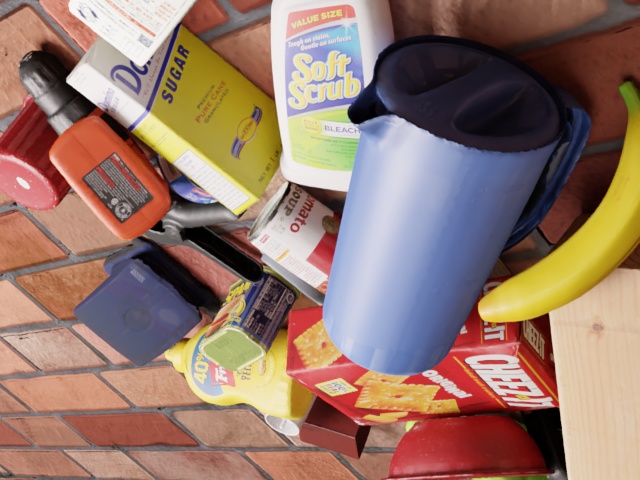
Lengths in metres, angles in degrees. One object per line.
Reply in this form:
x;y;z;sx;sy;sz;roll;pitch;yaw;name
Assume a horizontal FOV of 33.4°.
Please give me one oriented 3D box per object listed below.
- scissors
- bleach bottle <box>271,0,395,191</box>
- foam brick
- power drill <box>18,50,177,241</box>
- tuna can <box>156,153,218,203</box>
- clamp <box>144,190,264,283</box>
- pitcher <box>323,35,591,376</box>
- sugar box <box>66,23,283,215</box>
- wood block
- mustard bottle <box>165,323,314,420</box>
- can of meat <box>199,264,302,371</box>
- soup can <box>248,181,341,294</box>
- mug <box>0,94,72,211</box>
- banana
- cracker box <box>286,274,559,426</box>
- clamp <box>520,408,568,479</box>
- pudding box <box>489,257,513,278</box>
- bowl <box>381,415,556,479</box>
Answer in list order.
0.010;0.062;1.061;0.201;0.016;0.096;40;-178;-32;scissors
0.003;-0.144;0.772;0.103;0.068;0.251;10;141;19;bleach bottle
0.018;0.216;1.264;0.078;0.051;0.053;15;144;18;foam brick
-0.194;-0.083;0.927;0.184;0.057;0.188;49;-179;-20;power drill
-0.097;-0.075;0.917;0.086;0.086;0.034;41;146;-20;tuna can
-0.132;-0.011;1.075;0.172;0.039;0.120;15;140;28;clamp
0.087;-0.016;0.781;0.149;0.144;0.243;24;132;10;pitcher
-0.107;-0.111;0.868;0.176;0.093;0.048;39;144;-18;sugar box
0.241;0.093;0.832;0.091;0.090;0.206;5;118;33;wood block
-0.095;0.140;1.202;0.192;0.096;0.058;6;169;32;mustard bottle
-0.075;0.085;1.121;0.057;0.083;0.102;36;147;-13;can of meat
-0.006;0.001;0.973;0.102;0.068;0.069;35;147;-10;soup can
-0.274;-0.078;1.045;0.093;0.081;0.117;32;147;-7;mug
0.189;-0.010;0.746;0.070;0.198;0.037;38;-164;25;banana
0.100;0.107;0.955;0.214;0.072;0.164;-10;150;25;cracker box
0.271;0.237;1.035;0.210;0.164;0.036;42;137;-4;clamp
0.102;0.016;0.939;0.090;0.039;0.113;-17;128;45;pudding box
0.136;0.196;1.000;0.162;0.055;0.162;-3;166;-1;bowl
